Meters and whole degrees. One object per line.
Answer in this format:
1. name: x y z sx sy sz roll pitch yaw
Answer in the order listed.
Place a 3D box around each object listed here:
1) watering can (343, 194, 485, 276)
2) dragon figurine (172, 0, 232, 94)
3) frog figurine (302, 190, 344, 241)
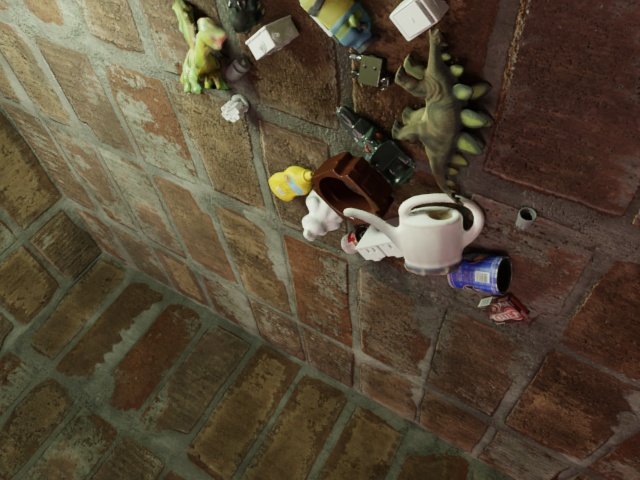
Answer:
1. watering can: 0.244 -0.013 1.328 0.347 0.106 0.220 -4 118 11
2. dragon figurine: -0.332 -0.507 1.354 0.414 0.123 0.238 29 133 53
3. frog figurine: 0.005 -0.077 1.539 0.122 0.162 0.135 0 135 44
